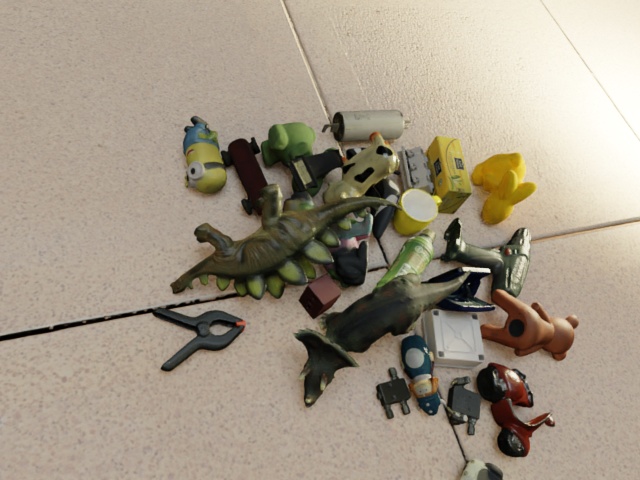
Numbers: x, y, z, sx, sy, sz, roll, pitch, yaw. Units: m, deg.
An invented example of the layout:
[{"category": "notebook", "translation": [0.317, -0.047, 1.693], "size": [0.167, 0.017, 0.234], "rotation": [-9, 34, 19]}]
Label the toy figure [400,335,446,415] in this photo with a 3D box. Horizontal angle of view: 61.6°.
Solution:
[{"category": "toy figure", "translation": [0.198, 0.267, 1.060], "size": [0.057, 0.064, 0.154], "rotation": [16, 49, -36]}]

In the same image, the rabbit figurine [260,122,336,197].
[{"category": "rabbit figurine", "translation": [-0.042, -0.170, 1.231], "size": [0.159, 0.121, 0.170], "rotation": [-12, 76, -34]}]

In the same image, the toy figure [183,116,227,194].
[{"category": "toy figure", "translation": [-0.254, -0.186, 1.181], "size": [0.089, 0.082, 0.180], "rotation": [-2, 59, -16]}]

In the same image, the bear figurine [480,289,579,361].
[{"category": "bear figurine", "translation": [0.462, 0.188, 1.165], "size": [0.195, 0.120, 0.132], "rotation": [11, 9, -40]}]

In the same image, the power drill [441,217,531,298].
[{"category": "power drill", "translation": [0.392, 0.026, 1.257], "size": [0.207, 0.086, 0.232], "rotation": [27, 54, -8]}]

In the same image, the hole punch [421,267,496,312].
[{"category": "hole punch", "translation": [0.296, 0.115, 1.139], "size": [0.142, 0.116, 0.092], "rotation": [1, 73, -32]}]

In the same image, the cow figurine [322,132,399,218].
[{"category": "cow figurine", "translation": [0.090, -0.135, 1.200], "size": [0.195, 0.085, 0.127], "rotation": [-36, 50, 11]}]

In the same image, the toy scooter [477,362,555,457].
[{"category": "toy scooter", "translation": [0.398, 0.331, 1.072], "size": [0.135, 0.075, 0.184], "rotation": [-3, 64, -19]}]

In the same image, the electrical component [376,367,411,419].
[{"category": "electrical component", "translation": [0.140, 0.296, 1.046], "size": [0.063, 0.021, 0.094], "rotation": [-6, 63, -19]}]

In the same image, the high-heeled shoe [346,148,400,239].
[{"category": "high-heeled shoe", "translation": [0.108, -0.119, 1.250], "size": [0.145, 0.086, 0.249], "rotation": [20, 51, -3]}]

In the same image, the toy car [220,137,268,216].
[{"category": "toy car", "translation": [-0.152, -0.140, 1.195], "size": [0.089, 0.053, 0.202], "rotation": [-25, 69, -5]}]

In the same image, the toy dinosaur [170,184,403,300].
[{"category": "toy dinosaur", "translation": [-0.075, -0.001, 1.042], "size": [0.471, 0.105, 0.198], "rotation": [-29, 87, -1]}]

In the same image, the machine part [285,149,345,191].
[{"category": "machine part", "translation": [-0.008, -0.158, 1.161], "size": [0.139, 0.039, 0.084], "rotation": [-32, 89, -35]}]

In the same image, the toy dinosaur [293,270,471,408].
[{"category": "toy dinosaur", "translation": [0.109, 0.143, 0.992], "size": [0.405, 0.192, 0.131], "rotation": [-34, 85, 2]}]

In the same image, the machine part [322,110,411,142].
[{"category": "machine part", "translation": [0.121, -0.289, 1.355], "size": [0.243, 0.079, 0.079], "rotation": [-6, 62, -21]}]

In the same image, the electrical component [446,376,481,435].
[{"category": "electrical component", "translation": [0.282, 0.321, 1.059], "size": [0.078, 0.045, 0.102], "rotation": [24, 56, 0]}]

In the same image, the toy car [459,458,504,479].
[{"category": "toy car", "translation": [0.342, 0.485, 0.975], "size": [0.202, 0.056, 0.073], "rotation": [41, 51, 8]}]

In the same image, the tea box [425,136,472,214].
[{"category": "tea box", "translation": [0.308, -0.160, 1.324], "size": [0.068, 0.098, 0.170], "rotation": [6, 57, -14]}]

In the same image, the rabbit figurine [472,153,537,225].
[{"category": "rabbit figurine", "translation": [0.458, -0.120, 1.329], "size": [0.122, 0.162, 0.173], "rotation": [25, 73, -15]}]

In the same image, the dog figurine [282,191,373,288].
[{"category": "dog figurine", "translation": [-0.002, -0.003, 1.131], "size": [0.219, 0.108, 0.191], "rotation": [7, 88, 6]}]
